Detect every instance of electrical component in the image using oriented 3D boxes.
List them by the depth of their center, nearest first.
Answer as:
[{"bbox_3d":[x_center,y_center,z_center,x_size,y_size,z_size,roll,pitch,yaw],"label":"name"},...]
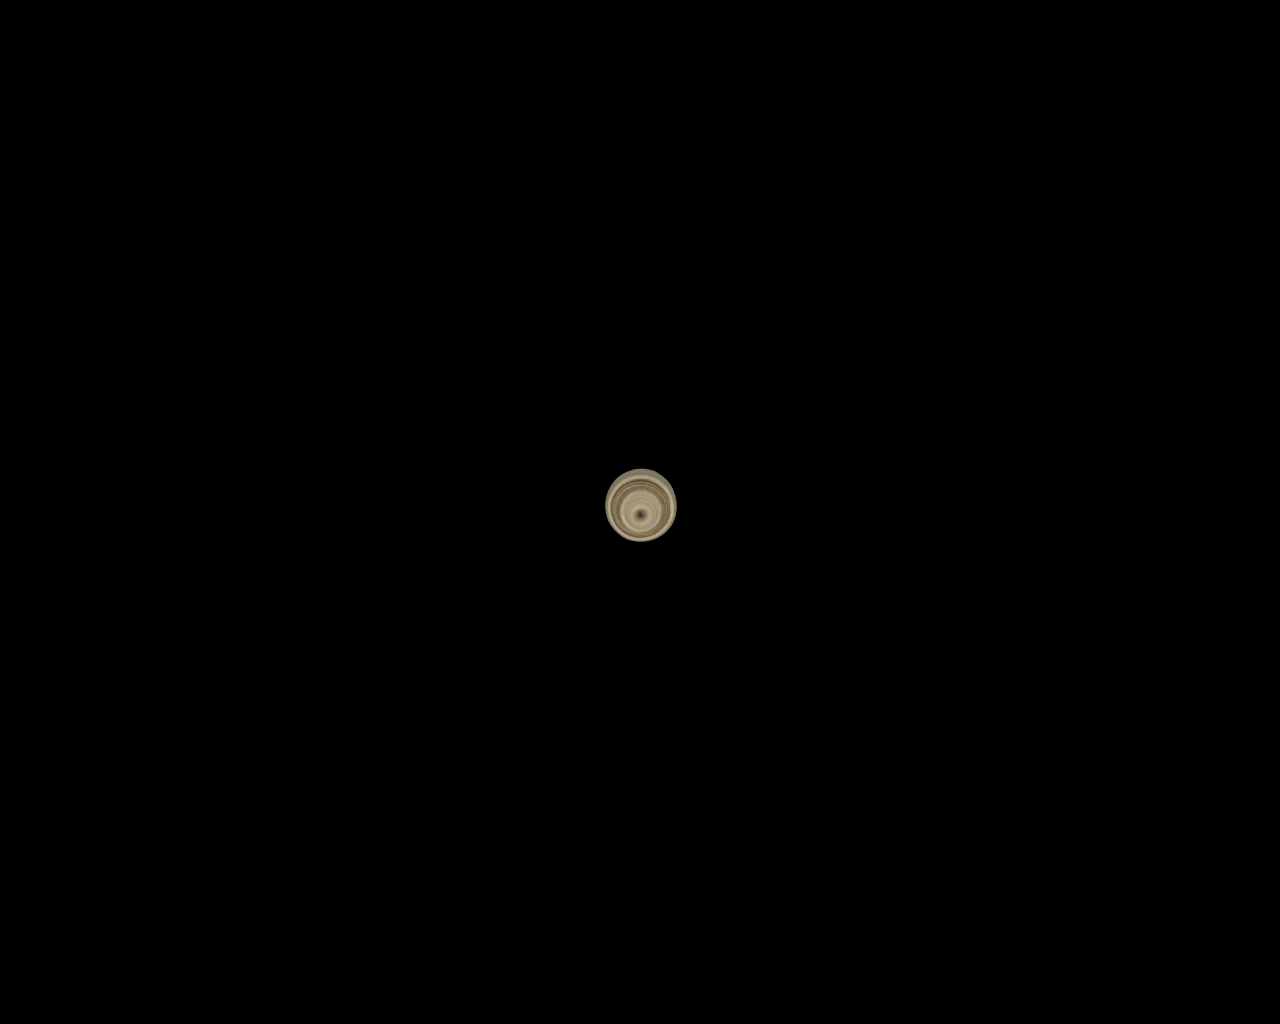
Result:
[{"bbox_3d":[0.001,-0.003,0.650,0.043,0.043,0.062,0,9,0],"label":"electrical component"}]
